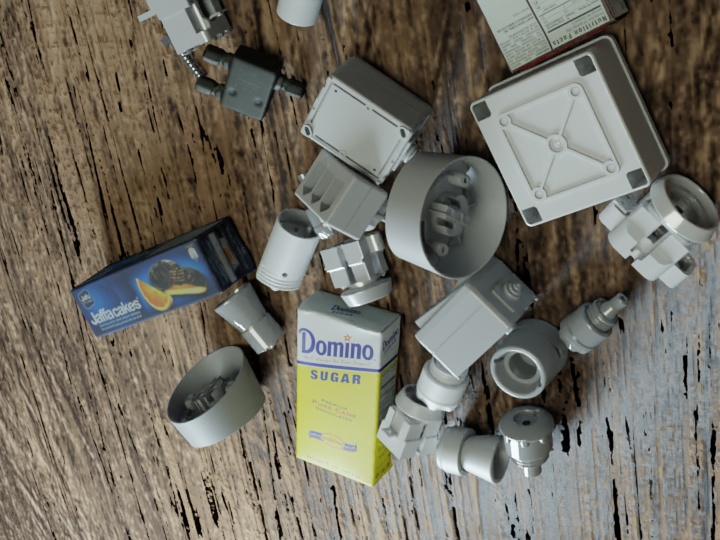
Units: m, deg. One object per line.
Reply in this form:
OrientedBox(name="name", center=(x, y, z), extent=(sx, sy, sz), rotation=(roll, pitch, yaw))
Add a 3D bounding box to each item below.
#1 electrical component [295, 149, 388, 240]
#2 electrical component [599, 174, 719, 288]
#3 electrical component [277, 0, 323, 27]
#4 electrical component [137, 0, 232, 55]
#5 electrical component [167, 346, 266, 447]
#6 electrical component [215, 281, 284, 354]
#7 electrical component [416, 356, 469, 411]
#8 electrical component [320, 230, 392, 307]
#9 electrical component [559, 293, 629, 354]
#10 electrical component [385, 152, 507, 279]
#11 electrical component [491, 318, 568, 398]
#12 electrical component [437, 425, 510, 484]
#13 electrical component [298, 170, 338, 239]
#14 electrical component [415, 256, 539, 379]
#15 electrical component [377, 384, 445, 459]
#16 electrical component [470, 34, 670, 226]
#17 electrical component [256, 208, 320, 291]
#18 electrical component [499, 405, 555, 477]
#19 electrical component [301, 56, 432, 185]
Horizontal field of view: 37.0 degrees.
OrientedBox(name="electrical component", center=(-0.003, -0.057, 0.912), extent=(0.047, 0.077, 0.065), rotation=(-57, 38, 10))
OrientedBox(name="electrical component", center=(0.225, -0.034, 0.793), extent=(0.078, 0.058, 0.057), rotation=(45, 132, 4))
OrientedBox(name="electrical component", center=(-0.044, -0.231, 0.870), extent=(0.044, 0.044, 0.065), rotation=(33, 132, 14))
OrientedBox(name="electrical component", center=(-0.148, -0.225, 0.937), extent=(0.081, 0.042, 0.063), rotation=(-13, 109, 37))
OrientedBox(name="electrical component", center=(-0.147, 0.131, 1.092), extent=(0.099, 0.099, 0.064), rotation=(-19, 109, 38))
OrientedBox(name="electrical component", center=(-0.106, 0.050, 1.057), extent=(0.044, 0.044, 0.065), rotation=(-34, 99, 39))
OrientedBox(name="electrical component", center=(0.077, 0.092, 0.962), extent=(0.043, 0.043, 0.062), rotation=(29, 125, 17))
OrientedBox(name="electrical component", center=(0.000, 0.000, 0.961), extent=(0.066, 0.048, 0.055), rotation=(-15, 98, 37))
OrientedBox(name="electrical component", center=(0.191, 0.040, 0.868), extent=(0.035, 0.035, 0.061), rotation=(47, 127, 3))
OrientedBox(name="electrical component", center=(0.068, -0.046, 0.862), extent=(0.064, 0.099, 0.099), rotation=(17, 122, 32))
OrientedBox(name="electrical component", center=(0.142, 0.076, 0.909), extent=(0.055, 0.047, 0.055), rotation=(15, 121, 26))
OrientedBox(name="electrical component", center=(0.104, 0.168, 0.984), extent=(0.055, 0.045, 0.045), rotation=(8, 118, 30))
OrientedBox(name="electrical component", center=(-0.035, -0.060, 0.958), extent=(0.035, 0.035, 0.061), rotation=(-27, 95, 39))
OrientedBox(name="electrical component", center=(0.099, 0.033, 0.904), extent=(0.061, 0.062, 0.096), rotation=(45, 129, 5))
OrientedBox(name="electrical component", center=(0.050, 0.139, 0.996), extent=(0.048, 0.066, 0.055), rotation=(41, 121, 42))
OrientedBox(name="electrical component", center=(0.156, -0.102, 0.801), extent=(0.109, 0.056, 0.108), rotation=(-20, 103, 38))
OrientedBox(name="electrical component", center=(-0.067, -0.013, 0.997), extent=(0.043, 0.043, 0.081), rotation=(34, 128, 13))
OrientedBox(name="electrical component", center=(0.149, 0.154, 0.949), extent=(0.048, 0.048, 0.062), rotation=(7, 125, 29))
OrientedBox(name="electrical component", center=(0.012, -0.121, 0.883), extent=(0.096, 0.061, 0.061), rotation=(34, 128, 3))
